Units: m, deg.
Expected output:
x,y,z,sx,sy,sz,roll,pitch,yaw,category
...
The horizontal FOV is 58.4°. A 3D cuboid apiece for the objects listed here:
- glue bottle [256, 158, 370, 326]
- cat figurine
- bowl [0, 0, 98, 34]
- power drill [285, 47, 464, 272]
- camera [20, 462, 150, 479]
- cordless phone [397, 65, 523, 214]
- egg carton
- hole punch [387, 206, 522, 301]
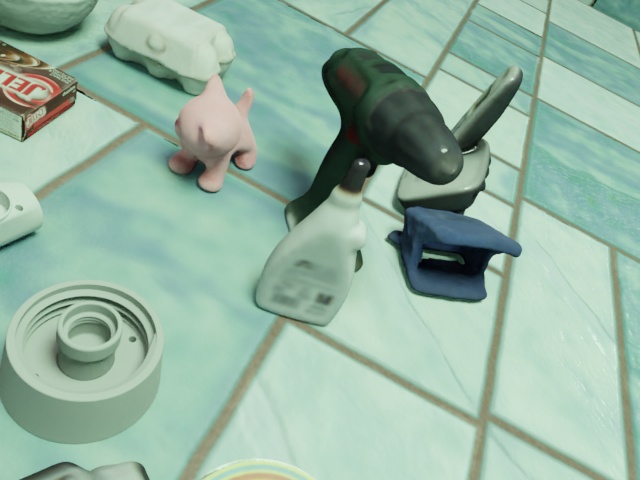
x,y,z,sx,sy,sz,roll,pitch,yaw,category
0.004,0.002,0.477,0.078,0.173,0.037,18,40,-10,glue bottle
-0.103,-0.116,0.587,0.067,0.117,0.128,31,40,6,cat figurine
-0.347,-0.294,0.678,0.168,0.074,0.167,15,41,-14,bowl
0.039,-0.069,0.543,0.076,0.208,0.229,4,45,-25,power drill
-0.125,0.189,0.263,0.144,0.100,0.136,-17,56,-40,camera
0.174,-0.115,0.685,0.094,0.185,0.148,26,40,-1,cordless phone
-0.186,-0.248,0.720,0.150,0.069,0.107,26,40,-1,egg carton
0.143,0.000,0.618,0.109,0.091,0.101,9,43,-21,hole punch
